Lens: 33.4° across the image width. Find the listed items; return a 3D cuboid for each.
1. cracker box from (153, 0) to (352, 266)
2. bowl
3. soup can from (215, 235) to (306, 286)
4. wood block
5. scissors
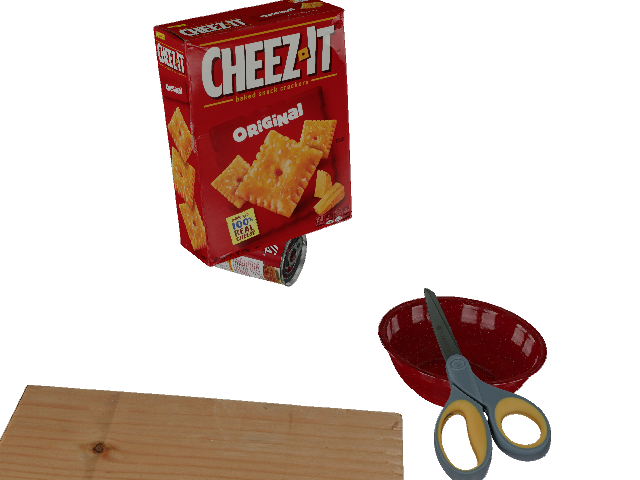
[{"bbox_3d":[-0.055,-0.101,0.982,0.163,0.214,0.072,-18,30,-28],"label":"cracker box"},{"bbox_3d":[0.134,0.116,1.033,0.162,0.055,0.162,3,26,-2],"label":"bowl"},{"bbox_3d":[-0.076,0.009,1.262,0.102,0.068,0.068,14,5,20],"label":"soup can"},{"bbox_3d":[-0.062,0.143,0.565,0.206,0.090,0.090,4,30,2],"label":"wood block"},{"bbox_3d":[0.129,0.107,0.844,0.096,0.016,0.201,-2,41,8],"label":"scissors"}]
